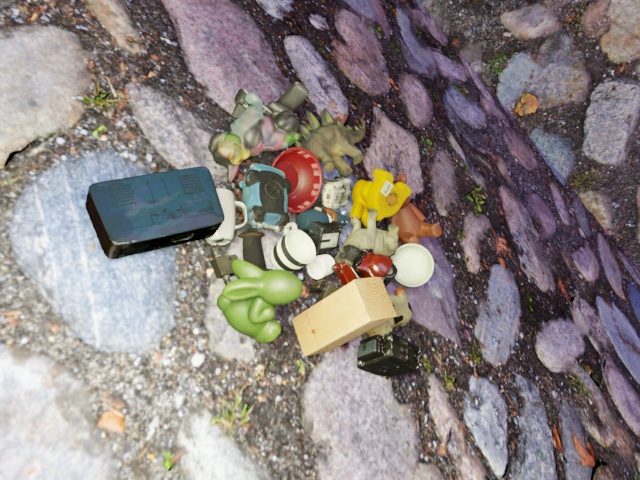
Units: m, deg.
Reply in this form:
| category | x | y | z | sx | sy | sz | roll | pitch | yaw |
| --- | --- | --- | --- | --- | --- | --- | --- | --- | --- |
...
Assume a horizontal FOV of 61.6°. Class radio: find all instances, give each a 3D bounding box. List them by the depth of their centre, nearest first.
| category | x | y | z | sx | sy | sz | roll | pitch | yaw |
| --- | --- | --- | --- | --- | --- | --- | --- | --- | --- |
| radio | -0.302 | -0.054 | 1.005 | 0.229 | 0.073 | 0.131 | -16 | 74 | -32 |

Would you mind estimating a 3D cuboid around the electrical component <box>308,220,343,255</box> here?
| category | x | y | z | sx | sy | sz | roll | pitch | yaw |
| --- | --- | --- | --- | --- | --- | --- | --- | --- | --- |
| electrical component | -0.003 | -0.004 | 1.306 | 0.119 | 0.074 | 0.048 | -10 | 27 | -37 |

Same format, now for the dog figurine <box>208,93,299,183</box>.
| category | x | y | z | sx | sy | sz | roll | pitch | yaw |
| --- | --- | --- | --- | --- | --- | --- | --- | --- | --- |
| dog figurine | -0.157 | -0.229 | 1.282 | 0.191 | 0.108 | 0.219 | 22 | 56 | -9 |

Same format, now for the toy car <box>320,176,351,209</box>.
| category | x | y | z | sx | sy | sz | roll | pitch | yaw |
| --- | --- | --- | --- | --- | --- | --- | --- | --- | --- |
| toy car | 0.046 | -0.125 | 1.413 | 0.056 | 0.073 | 0.202 | 12 | 13 | 13 |

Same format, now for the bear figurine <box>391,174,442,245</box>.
| category | x | y | z | sx | sy | sz | roll | pitch | yaw |
| --- | --- | --- | --- | --- | --- | --- | --- | --- | --- |
| bear figurine | 0.254 | -0.086 | 1.566 | 0.120 | 0.132 | 0.195 | -26 | 110 | -18 |

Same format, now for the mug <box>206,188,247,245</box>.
| category | x | y | z | sx | sy | sz | roll | pitch | yaw |
| --- | --- | --- | --- | --- | --- | --- | --- | --- | --- |
| mug | -0.207 | -0.044 | 1.135 | 0.109 | 0.081 | 0.107 | 5 | 68 | -34 |

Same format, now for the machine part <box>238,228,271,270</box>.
| category | x | y | z | sx | sy | sz | roll | pitch | yaw |
| --- | --- | --- | --- | --- | --- | --- | --- | --- | --- |
| machine part | -0.138 | 0.043 | 1.173 | 0.084 | 0.039 | 0.139 | 2 | 62 | -36 |

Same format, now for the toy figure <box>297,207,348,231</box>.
| category | x | y | z | sx | sy | sz | roll | pitch | yaw |
| --- | --- | --- | --- | --- | --- | --- | --- | --- | --- |
| toy figure | 0.010 | -0.052 | 1.373 | 0.154 | 0.064 | 0.058 | -4 | 49 | -46 |

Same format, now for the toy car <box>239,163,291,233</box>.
| category | x | y | z | sx | sy | sz | roll | pitch | yaw |
| --- | --- | --- | --- | --- | --- | --- | --- | --- | --- |
| toy car | -0.130 | -0.084 | 1.219 | 0.109 | 0.103 | 0.161 | 10 | 64 | -33 |

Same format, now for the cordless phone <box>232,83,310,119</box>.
| category | x | y | z | sx | sy | sz | roll | pitch | yaw |
| --- | --- | --- | --- | --- | --- | --- | --- | --- | --- |
| cordless phone | -0.125 | -0.355 | 1.364 | 0.146 | 0.184 | 0.089 | 36 | 46 | -22 |

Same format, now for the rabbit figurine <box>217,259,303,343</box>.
| category | x | y | z | sx | sy | sz | roll | pitch | yaw |
| --- | --- | --- | --- | --- | --- | --- | --- | --- | --- |
| rabbit figurine | -0.112 | 0.099 | 1.048 | 0.159 | 0.170 | 0.121 | 34 | 42 | -24 |

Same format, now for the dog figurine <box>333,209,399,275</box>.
| category | x | y | z | sx | sy | sz | roll | pitch | yaw |
| --- | --- | --- | --- | --- | --- | --- | --- | --- | --- |
| dog figurine | 0.123 | 0.040 | 1.406 | 0.172 | 0.121 | 0.190 | 33 | 55 | -14 |

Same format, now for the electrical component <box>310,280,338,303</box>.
| category | x | y | z | sx | sy | sz | roll | pitch | yaw |
| --- | --- | --- | --- | --- | --- | --- | --- | --- | --- |
| electrical component | 0.023 | 0.137 | 1.264 | 0.102 | 0.045 | 0.078 | 27 | 74 | -26 |

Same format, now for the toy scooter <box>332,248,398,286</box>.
| category | x | y | z | sx | sy | sz | roll | pitch | yaw |
| --- | --- | --- | --- | --- | --- | --- | --- | --- | --- |
| toy scooter | 0.100 | 0.080 | 1.280 | 0.135 | 0.075 | 0.184 | 43 | 51 | -3 |

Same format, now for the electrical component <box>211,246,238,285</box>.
| category | x | y | z | sx | sy | sz | roll | pitch | yaw |
| --- | --- | --- | --- | --- | --- | --- | --- | --- | --- |
| electrical component | -0.192 | 0.054 | 1.120 | 0.063 | 0.021 | 0.094 | -11 | 70 | -49 |

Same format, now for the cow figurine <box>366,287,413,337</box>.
| category | x | y | z | sx | sy | sz | roll | pitch | yaw |
| --- | --- | --- | --- | --- | --- | --- | --- | --- | --- |
| cow figurine | 0.158 | 0.192 | 1.330 | 0.195 | 0.085 | 0.127 | -4 | 59 | -48 |

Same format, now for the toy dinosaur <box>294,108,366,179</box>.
| category | x | y | z | sx | sy | sz | roll | pitch | yaw |
| --- | --- | --- | --- | --- | --- | --- | --- | --- | --- |
| toy dinosaur | 0.036 | -0.280 | 1.540 | 0.471 | 0.105 | 0.198 | -22 | 76 | -54 |

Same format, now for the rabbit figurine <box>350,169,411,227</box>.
| category | x | y | z | sx | sy | sz | roll | pitch | yaw |
| --- | --- | --- | --- | --- | --- | --- | --- | --- | --- |
| rabbit figurine | 0.150 | -0.114 | 1.506 | 0.122 | 0.173 | 0.162 | 20 | 94 | -34 |

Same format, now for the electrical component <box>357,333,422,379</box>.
| category | x | y | z | sx | sy | sz | roll | pitch | yaw |
| --- | --- | --- | --- | --- | --- | --- | --- | --- | --- |
| electrical component | 0.151 | 0.266 | 1.235 | 0.134 | 0.115 | 0.058 | 28 | 47 | -30 |
